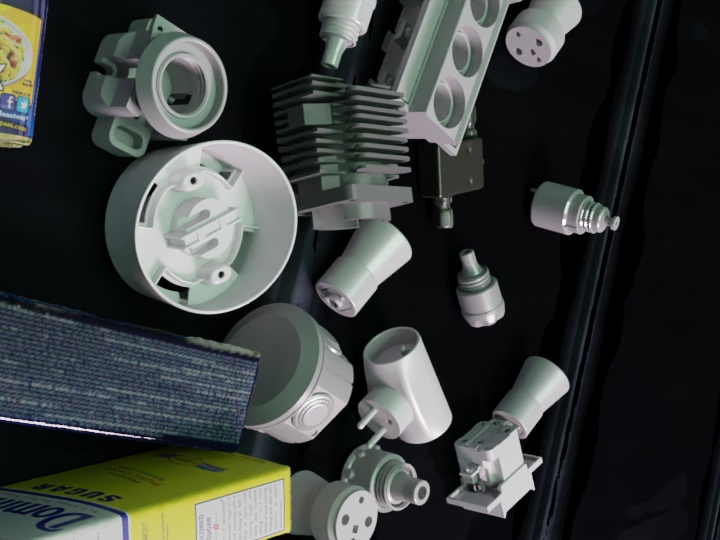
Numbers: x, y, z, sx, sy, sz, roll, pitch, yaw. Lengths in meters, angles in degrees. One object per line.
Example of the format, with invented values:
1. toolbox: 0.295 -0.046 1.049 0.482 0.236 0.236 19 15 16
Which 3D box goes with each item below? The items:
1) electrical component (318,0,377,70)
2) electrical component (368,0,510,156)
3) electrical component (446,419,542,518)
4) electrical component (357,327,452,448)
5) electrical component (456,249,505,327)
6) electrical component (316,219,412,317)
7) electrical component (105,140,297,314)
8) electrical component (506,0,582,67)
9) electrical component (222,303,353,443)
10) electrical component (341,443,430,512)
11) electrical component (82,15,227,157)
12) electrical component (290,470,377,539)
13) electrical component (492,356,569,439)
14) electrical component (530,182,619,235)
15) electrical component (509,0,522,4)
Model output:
1. electrical component: -0.012 -0.164 0.715 0.035 0.035 0.061 25 79 -46
2. electrical component: 0.054 -0.154 0.767 0.079 0.063 0.121 34 70 -44
3. electrical component: 0.109 0.161 0.882 0.081 0.042 0.063 -30 115 -42
4. electrical component: 0.025 0.095 0.779 0.079 0.044 0.077 -45 125 -35
5. electrical component: 0.092 0.013 0.851 0.035 0.035 0.061 -38 119 -38
6. electrical component: 0.000 0.000 0.744 0.065 0.044 0.044 -50 129 -25
7. electrical component: -0.093 -0.025 0.620 0.099 0.064 0.099 -8 101 -47
8. electrical component: 0.150 -0.199 0.880 0.055 0.045 0.045 -54 130 -28
9. electrical component: -0.048 0.065 0.671 0.051 0.080 0.080 40 66 -49
10. electrical component: 0.021 0.152 0.769 0.048 0.062 0.048 -8 101 -47
11. electrical component: -0.111 -0.102 0.596 0.058 0.057 0.078 28 74 -46
12. electrical component: -0.022 0.163 0.728 0.045 0.055 0.045 -8 100 -47
13. electrical component: 0.143 0.111 0.915 0.065 0.044 0.044 -47 127 -28
14. electrical component: 0.182 -0.049 0.914 0.040 0.078 0.040 -31 130 -46
15. electrical component: 0.126 -0.241 0.849 0.055 0.045 0.045 -48 127 -32
